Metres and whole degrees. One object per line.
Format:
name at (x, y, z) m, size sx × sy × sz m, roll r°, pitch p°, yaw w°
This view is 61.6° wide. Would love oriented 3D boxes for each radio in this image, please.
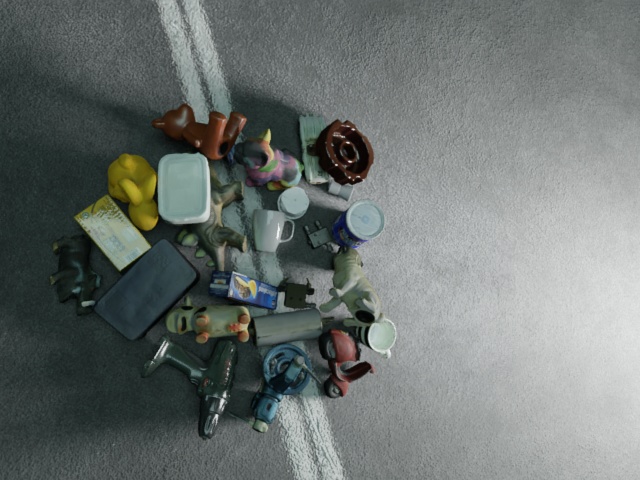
radio at (-0.400, 0.118, 1.261) m, size 0.131 × 0.073 × 0.229 m, roll 43°, pitch 83°, yaw 0°

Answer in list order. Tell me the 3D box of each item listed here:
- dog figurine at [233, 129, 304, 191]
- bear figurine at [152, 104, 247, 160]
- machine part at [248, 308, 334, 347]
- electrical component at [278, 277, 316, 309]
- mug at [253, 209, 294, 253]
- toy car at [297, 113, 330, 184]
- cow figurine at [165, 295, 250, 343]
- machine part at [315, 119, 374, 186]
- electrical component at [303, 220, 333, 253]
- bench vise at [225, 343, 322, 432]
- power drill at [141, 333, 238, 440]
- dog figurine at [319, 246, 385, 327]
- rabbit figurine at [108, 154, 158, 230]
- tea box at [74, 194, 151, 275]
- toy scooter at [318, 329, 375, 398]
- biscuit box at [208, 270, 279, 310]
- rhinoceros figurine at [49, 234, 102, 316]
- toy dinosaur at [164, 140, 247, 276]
dog figurine at (-0.122, -0.199, 1.338) m, size 0.191 × 0.219 × 0.108 m, roll 4°, pitch 81°, yaw -12°
bear figurine at (-0.296, -0.280, 1.293) m, size 0.196 × 0.120 × 0.131 m, roll 35°, pitch 114°, yaw 18°
machine part at (-0.083, 0.217, 1.335) m, size 0.243 × 0.079 × 0.079 m, roll -7°, pitch 81°, yaw -15°
electrical component at (-0.060, 0.135, 1.375) m, size 0.102 × 0.045 × 0.078 m, roll 1°, pitch 92°, yaw -12°
mug at (-0.124, -0.020, 1.378) m, size 0.109 × 0.081 × 0.107 m, roll 10°, pitch 88°, yaw -18°
toy car at (-0.016, -0.250, 1.458) m, size 0.073 × 0.056 × 0.201 m, roll -4°, pitch 80°, yaw -14°
cow figurine at (-0.263, 0.184, 1.260) m, size 0.195 × 0.127 × 0.085 m, roll -2°, pitch 107°, yaw -9°
machine part at (0.065, -0.232, 1.439) m, size 0.179 × 0.056 × 0.179 m, roll 16°, pitch 65°, yaw -38°
electrical component at (-0.003, -0.004, 1.428) m, size 0.063 × 0.021 × 0.094 m, roll -25°, pitch 86°, yaw -17°
bench vise at (-0.091, 0.326, 1.236) m, size 0.129 × 0.240 × 0.223 m, roll 38°, pitch 57°, yaw 0°
power drill at (-0.300, 0.316, 1.234) m, size 0.207 × 0.086 × 0.232 m, roll 20°, pitch 54°, yaw 2°
dog figurine at (0.101, 0.111, 1.365) m, size 0.172 × 0.121 × 0.190 m, roll 34°, pitch 46°, yaw -8°
rabbit figurine at (-0.426, -0.111, 1.276) m, size 0.122 × 0.162 × 0.173 m, roll -14°, pitch 78°, yaw -26°
tea box at (-0.492, -0.012, 1.286) m, size 0.098 × 0.068 × 0.169 m, roll -38°, pitch 88°, yaw -18°
toy scooter at (0.071, 0.301, 1.344) m, size 0.135 × 0.075 × 0.183 m, roll -10°, pitch 104°, yaw -13°
biscuit box at (-0.176, 0.121, 1.275) m, size 0.063 × 0.202 × 0.059 m, roll 1°, pitch 76°, yaw 30°
rhinoceros figurine at (-0.569, 0.082, 1.252) m, size 0.112 × 0.073 × 0.190 m, roll -4°, pitch 78°, yaw -25°
toy dinosaur at (-0.287, -0.102, 1.339) m, size 0.199 × 0.105 × 0.471 m, roll -4°, pitch 70°, yaw -10°
